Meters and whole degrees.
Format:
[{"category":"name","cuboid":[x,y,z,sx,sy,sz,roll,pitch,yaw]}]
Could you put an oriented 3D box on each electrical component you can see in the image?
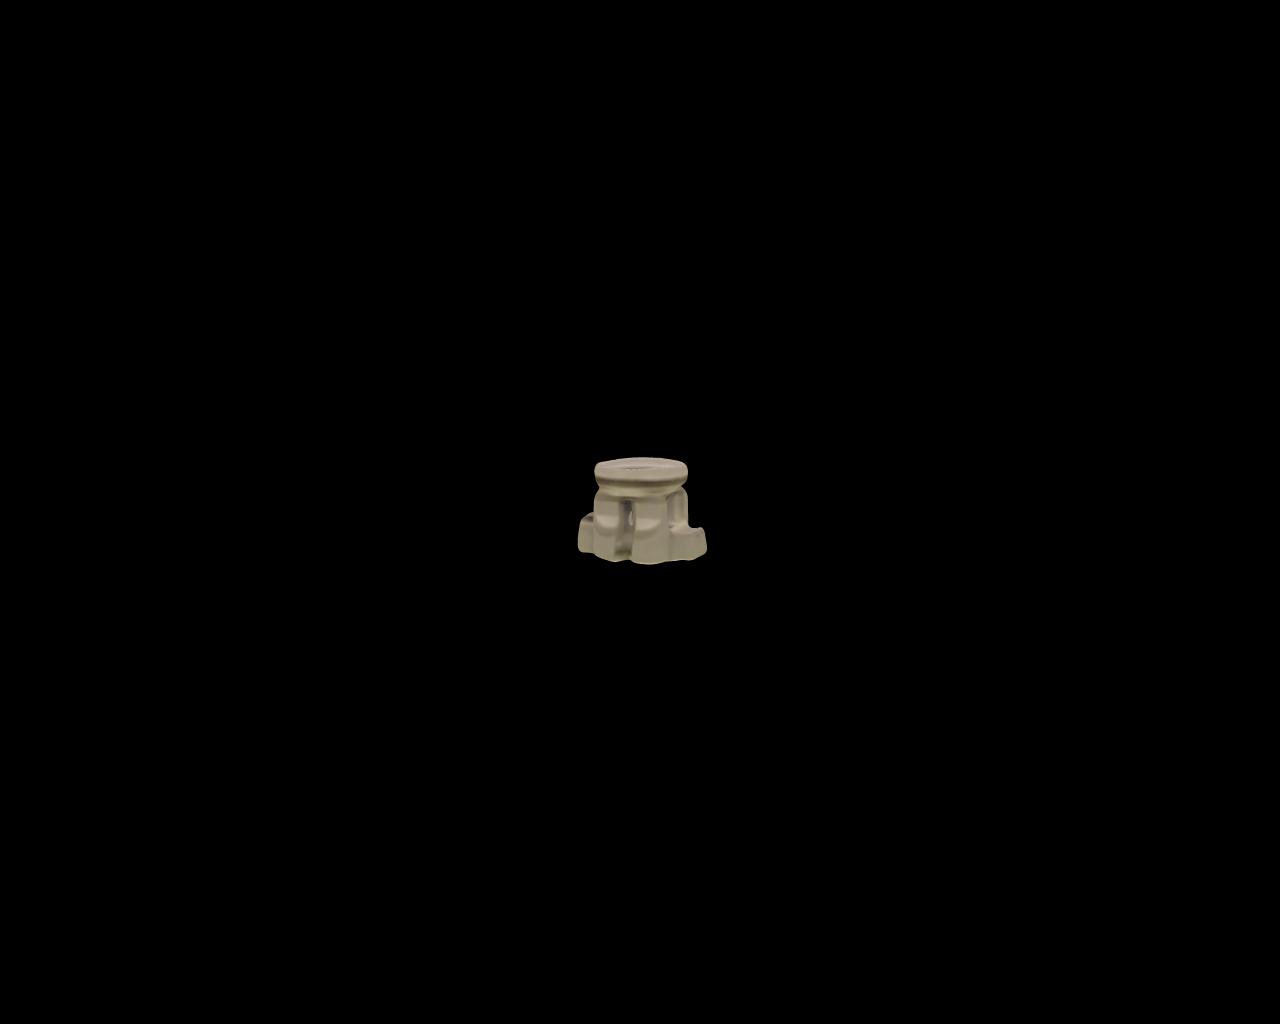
[{"category":"electrical component","cuboid":[0.001,-0.003,0.650,0.078,0.057,0.058,5,12,24]}]
